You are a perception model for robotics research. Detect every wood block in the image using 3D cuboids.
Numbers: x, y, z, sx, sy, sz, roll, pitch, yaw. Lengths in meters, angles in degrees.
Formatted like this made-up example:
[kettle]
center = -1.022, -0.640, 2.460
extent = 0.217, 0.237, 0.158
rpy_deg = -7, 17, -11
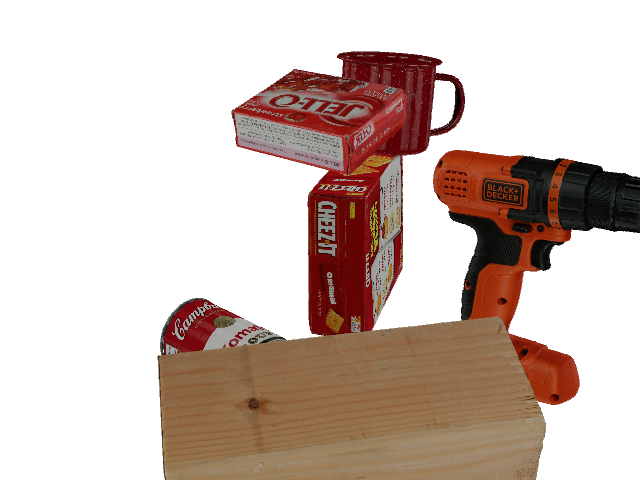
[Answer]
[wood block]
center = 0.014, 0.115, 0.623
extent = 0.206, 0.090, 0.091
rpy_deg = -6, 39, -7

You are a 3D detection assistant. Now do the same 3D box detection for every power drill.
[power drill]
center = 0.171, 0.027, 0.828
extent = 0.185, 0.188, 0.057
rpy_deg = 12, 17, 33

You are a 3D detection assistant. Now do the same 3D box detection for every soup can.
[soup can]
center = -0.079, 0.097, 0.912
extent = 0.102, 0.068, 0.068
rpy_deg = 22, 14, 39

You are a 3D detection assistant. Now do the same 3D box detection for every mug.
[mug]
center = 0.071, -0.122, 0.954
extent = 0.117, 0.081, 0.093
rpy_deg = 1, 16, -7

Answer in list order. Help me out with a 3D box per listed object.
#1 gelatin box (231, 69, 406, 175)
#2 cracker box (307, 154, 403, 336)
[gelatin box]
center = 0.000, -0.079, 0.687
extent = 0.089, 0.030, 0.073
rpy_deg = 16, 38, 29
[cracker box]
center = 0.042, -0.007, 1.205
extent = 0.072, 0.164, 0.213
rpy_deg = 4, 21, 14
